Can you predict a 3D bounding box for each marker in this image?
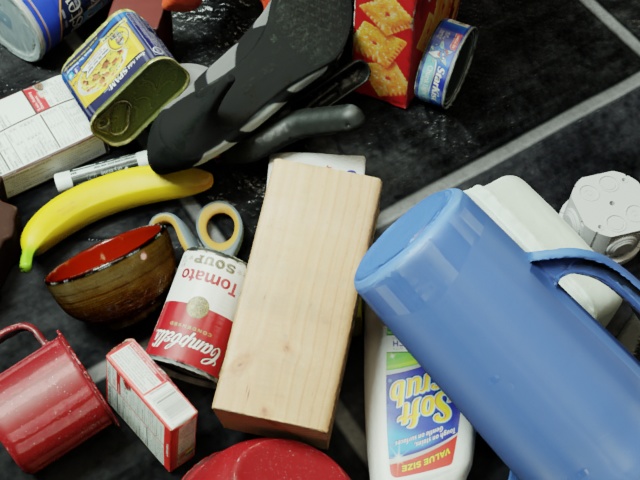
[{"bbox_3d":[-0.191,-0.069,1.014,0.121,0.020,0.020,-16,59,-6],"label":"marker"}]

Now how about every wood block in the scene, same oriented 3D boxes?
[{"bbox_3d":[-0.014,0.052,0.854,0.090,0.091,0.206,11,71,5],"label":"wood block"}]

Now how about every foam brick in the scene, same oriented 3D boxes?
[{"bbox_3d":[-0.179,-0.207,1.072,0.053,0.078,0.051,9,56,4],"label":"foam brick"}]

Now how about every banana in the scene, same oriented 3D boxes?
[{"bbox_3d":[-0.196,-0.030,0.982,0.197,0.037,0.070,-29,59,-22],"label":"banana"}]

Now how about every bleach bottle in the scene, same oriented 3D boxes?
[{"bbox_3d":[0.088,0.149,0.864,0.102,0.068,0.251,1,60,-3],"label":"bleach bottle"}]

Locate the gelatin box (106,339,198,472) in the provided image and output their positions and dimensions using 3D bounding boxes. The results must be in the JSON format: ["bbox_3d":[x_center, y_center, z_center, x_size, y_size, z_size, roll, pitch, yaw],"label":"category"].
[{"bbox_3d":[-0.136,0.133,0.859,0.030,0.073,0.089,-32,63,-30],"label":"gelatin box"}]

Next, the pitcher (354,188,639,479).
[{"bbox_3d":[0.150,0.074,0.794,0.243,0.145,0.149,46,65,-9],"label":"pitcher"}]

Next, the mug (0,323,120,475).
[{"bbox_3d":[-0.225,0.122,0.851,0.081,0.093,0.117,-33,88,-15],"label":"mug"}]

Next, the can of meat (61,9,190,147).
[{"bbox_3d":[-0.185,-0.153,0.997,0.102,0.057,0.084,-42,59,9],"label":"can of meat"}]

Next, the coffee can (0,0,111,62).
[{"bbox_3d":[-0.272,-0.264,1.091,0.103,0.103,0.140,34,62,18],"label":"coffee can"}]

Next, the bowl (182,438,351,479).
[{"bbox_3d":[-0.027,0.201,0.794,0.162,0.055,0.162,14,36,-11],"label":"bowl"}]

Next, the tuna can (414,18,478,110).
[{"bbox_3d":[0.125,-0.175,1.055,0.034,0.086,0.086,22,60,14],"label":"tuna can"}]

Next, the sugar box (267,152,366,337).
[{"bbox_3d":[-0.007,0.001,0.964,0.093,0.048,0.176,2,59,0],"label":"sugar box"}]

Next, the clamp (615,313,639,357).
[{"bbox_3d":[0.273,0.146,0.884,0.164,0.036,0.210,-5,55,2],"label":"clamp"}]

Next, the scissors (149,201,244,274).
[{"bbox_3d":[-0.079,0.040,0.953,0.096,0.016,0.202,-35,64,-15],"label":"scissors"}]

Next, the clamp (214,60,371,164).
[{"bbox_3d":[-0.027,-0.107,0.988,0.171,0.039,0.120,-26,21,10],"label":"clamp"}]

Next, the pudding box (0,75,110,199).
[{"bbox_3d":[-0.273,-0.101,1.026,0.113,0.039,0.090,-28,64,-16],"label":"pudding box"}]

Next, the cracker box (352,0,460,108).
[{"bbox_3d":[0.094,-0.259,1.032,0.072,0.214,0.164,21,59,12],"label":"cracker box"}]

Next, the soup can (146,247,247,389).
[{"bbox_3d":[-0.099,0.065,0.894,0.068,0.068,0.102,16,72,9],"label":"soup can"}]

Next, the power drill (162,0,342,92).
[{"bbox_3d":[-0.059,-0.228,1.064,0.187,0.057,0.184,22,61,-23],"label":"power drill"}]
